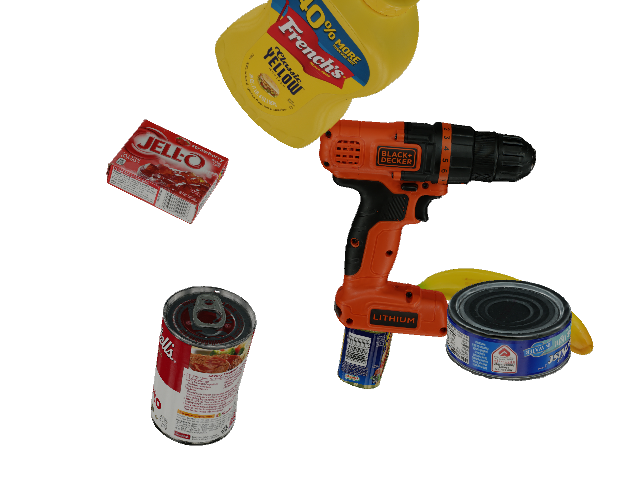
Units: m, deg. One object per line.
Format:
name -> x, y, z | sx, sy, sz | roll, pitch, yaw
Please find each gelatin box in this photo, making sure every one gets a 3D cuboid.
gelatin box -> -0.139, -0.064, 0.972 | 0.089, 0.030, 0.073 | 26, 44, 1

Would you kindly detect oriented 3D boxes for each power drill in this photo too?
power drill -> 0.086, -0.012, 0.933 | 0.184, 0.188, 0.057 | 5, 18, 4

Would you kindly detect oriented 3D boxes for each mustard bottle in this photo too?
mustard bottle -> 0.007, -0.130, 0.665 | 0.058, 0.096, 0.192 | -41, 6, -32

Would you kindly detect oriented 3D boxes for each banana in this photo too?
banana -> 0.185, 0.065, 1.073 | 0.198, 0.069, 0.037 | 14, -37, 26

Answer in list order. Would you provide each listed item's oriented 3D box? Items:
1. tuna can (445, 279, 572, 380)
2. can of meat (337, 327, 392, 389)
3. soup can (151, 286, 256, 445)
tuna can -> 0.129, 0.060, 0.734 | 0.086, 0.034, 0.086 | -2, 25, 1
can of meat -> 0.057, 0.116, 1.270 | 0.057, 0.084, 0.102 | 13, 26, 9
soup can -> -0.089, 0.094, 0.797 | 0.068, 0.102, 0.068 | 9, 35, -6
